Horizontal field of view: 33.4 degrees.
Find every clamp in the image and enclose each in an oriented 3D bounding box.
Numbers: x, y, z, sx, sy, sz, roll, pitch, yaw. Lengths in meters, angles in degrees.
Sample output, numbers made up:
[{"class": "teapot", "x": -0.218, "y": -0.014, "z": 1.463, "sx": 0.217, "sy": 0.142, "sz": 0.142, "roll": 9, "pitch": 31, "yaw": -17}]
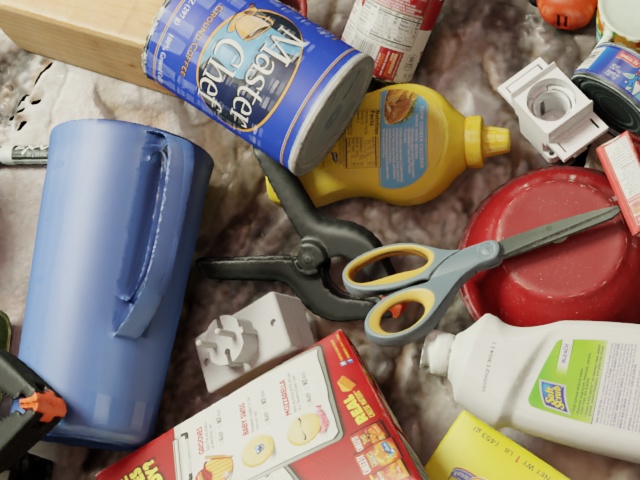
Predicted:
[{"class": "clamp", "x": -0.005, "y": 0.001, "z": 0.826, "sx": 0.171, "sy": 0.039, "sz": 0.120, "roll": 21, "pitch": 110, "yaw": 10}, {"class": "clamp", "x": -0.269, "y": 0.120, "z": 0.783, "sx": 0.210, "sy": 0.036, "sz": 0.164, "roll": -19, "pitch": 64, "yaw": 30}]

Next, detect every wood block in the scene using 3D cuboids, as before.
[{"class": "wood block", "x": -0.186, "y": -0.204, "z": 0.947, "sx": 0.206, "sy": 0.090, "sz": 0.090, "roll": 19, "pitch": 74, "yaw": 21}]

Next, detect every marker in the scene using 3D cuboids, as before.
[{"class": "marker", "x": -0.255, "y": -0.076, "z": 0.955, "sx": 0.121, "sy": 0.020, "sz": 0.020, "roll": 1, "pitch": 70, "yaw": 16}]

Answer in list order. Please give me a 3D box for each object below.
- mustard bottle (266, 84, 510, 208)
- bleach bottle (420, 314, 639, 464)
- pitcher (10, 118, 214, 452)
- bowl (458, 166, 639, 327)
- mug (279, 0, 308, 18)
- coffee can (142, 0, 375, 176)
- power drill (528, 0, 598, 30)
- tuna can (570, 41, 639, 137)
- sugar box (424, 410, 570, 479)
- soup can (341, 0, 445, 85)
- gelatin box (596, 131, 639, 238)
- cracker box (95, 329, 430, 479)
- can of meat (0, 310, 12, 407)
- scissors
[{"class": "mustard bottle", "x": 0.054, "y": -0.075, "z": 0.850, "sx": 0.192, "sy": 0.058, "sz": 0.096, "roll": -1, "pitch": 79, "yaw": 14}, {"class": "bleach bottle", "x": 0.196, "y": 0.094, "z": 0.727, "sx": 0.251, "sy": 0.068, "sz": 0.102, "roll": 12, "pitch": 72, "yaw": 12}, {"class": "pitcher", "x": -0.160, "y": 0.034, "z": 0.822, "sx": 0.145, "sy": 0.149, "sz": 0.243, "roll": 3, "pitch": 74, "yaw": 12}, {"class": "bowl", "x": 0.178, "y": 0.008, "z": 0.788, "sx": 0.162, "sy": 0.055, "sz": 0.162, "roll": -5, "pitch": 68, "yaw": 13}, {"class": "mug", "x": -0.037, "y": -0.161, "z": 0.895, "sx": 0.117, "sy": 0.081, "sz": 0.093, "roll": 30, "pitch": 79, "yaw": 23}, {"class": "coffee can", "x": -0.045, "y": -0.127, "z": 0.791, "sx": 0.140, "sy": 0.103, "sz": 0.102, "roll": 34, "pitch": 80, "yaw": 10}, {"class": "power drill", "x": 0.163, "y": -0.276, "z": 0.900, "sx": 0.188, "sy": 0.057, "sz": 0.184, "roll": 14, "pitch": 74, "yaw": 19}, {"class": "tuna can", "x": 0.230, "y": -0.107, "z": 0.802, "sx": 0.086, "sy": 0.086, "sz": 0.033, "roll": 40, "pitch": 84, "yaw": 24}, {"class": "sugar box", "x": 0.089, "y": 0.217, "z": 0.735, "sx": 0.093, "sy": 0.048, "sz": 0.176, "roll": 31, "pitch": 78, "yaw": 26}, {"class": "soup can", "x": 0.060, "y": -0.184, "z": 0.862, "sx": 0.069, "sy": 0.068, "sz": 0.102, "roll": 32, "pitch": 114, "yaw": 23}, {"class": "gelatin box", "x": 0.244, "y": -0.033, "z": 0.768, "sx": 0.030, "sy": 0.089, "sz": 0.073, "roll": -33, "pitch": 59, "yaw": 33}, {"class": "cracker box", "x": -0.037, "y": 0.182, "z": 0.738, "sx": 0.213, "sy": 0.072, "sz": 0.164, "roll": -32, "pitch": 38, "yaw": 1}, {"class": "can of meat", "x": -0.307, "y": 0.104, "z": 0.879, "sx": 0.084, "sy": 0.057, "sz": 0.102, "roll": -2, "pitch": 70, "yaw": 11}, {"class": "scissors", "x": 0.111, "y": 0.027, "z": 0.749, "sx": 0.202, "sy": 0.016, "sz": 0.096, "roll": -8, "pitch": 48, "yaw": 18}]
